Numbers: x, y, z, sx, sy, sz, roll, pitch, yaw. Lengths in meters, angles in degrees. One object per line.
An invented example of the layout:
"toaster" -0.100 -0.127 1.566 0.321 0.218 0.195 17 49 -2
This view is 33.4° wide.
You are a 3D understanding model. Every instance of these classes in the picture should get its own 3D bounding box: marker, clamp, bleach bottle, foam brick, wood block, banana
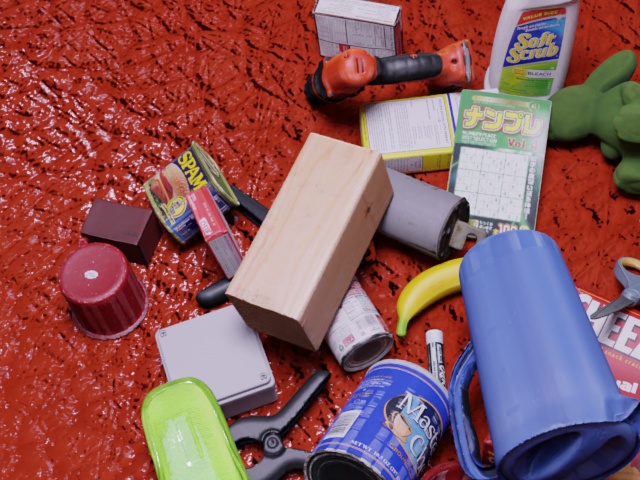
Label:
"marker" 0.128 0.156 1.163 0.020 0.020 0.121 -3 59 4
"clamp" -0.046 0.208 1.138 0.171 0.039 0.120 -10 60 -3
"bleach bottle" 0.251 -0.258 1.260 0.102 0.251 0.068 8 60 10
"foam brick" -0.238 -0.010 1.281 0.078 0.051 0.053 13 63 14
"clamp" -0.039 0.000 1.262 0.210 0.036 0.164 -4 60 8
"wood block" -0.007 0.002 1.145 0.090 0.091 0.206 18 68 23
"banana" 0.166 0.052 1.212 0.197 0.037 0.070 -20 70 -6

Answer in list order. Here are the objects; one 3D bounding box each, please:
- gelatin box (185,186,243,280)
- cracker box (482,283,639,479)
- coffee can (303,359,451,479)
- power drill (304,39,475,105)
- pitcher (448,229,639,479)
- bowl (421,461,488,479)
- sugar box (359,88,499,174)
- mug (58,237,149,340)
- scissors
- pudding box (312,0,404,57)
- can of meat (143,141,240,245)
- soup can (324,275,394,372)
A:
"gelatin box" -0.118 -0.008 1.210 0.030 0.089 0.073 -27 56 -2
"cracker box" 0.287 0.170 1.107 0.164 0.072 0.213 25 64 19
"coffee can" 0.061 0.202 1.069 0.103 0.103 0.140 23 43 18
"power drill" 0.083 -0.203 1.321 0.187 0.185 0.057 -9 92 -16
"pitcher" 0.203 0.116 1.044 0.149 0.145 0.243 -3 50 -8
"bowl" 0.157 0.292 1.034 0.162 0.055 0.162 17 31 -11
"sugar box" 0.139 -0.132 1.318 0.176 0.048 0.093 -4 59 -1
"mug" -0.255 0.046 1.231 0.093 0.081 0.117 -20 59 -6
"scissors" 0.324 0.051 1.148 0.201 0.016 0.096 -3 31 -37
"pudding box" 0.051 -0.270 1.382 0.113 0.090 0.039 11 62 13
"can of meat" -0.156 -0.056 1.279 0.084 0.057 0.102 -38 48 6
"soup can" 0.030 0.086 1.186 0.068 0.068 0.102 -27 61 -10
